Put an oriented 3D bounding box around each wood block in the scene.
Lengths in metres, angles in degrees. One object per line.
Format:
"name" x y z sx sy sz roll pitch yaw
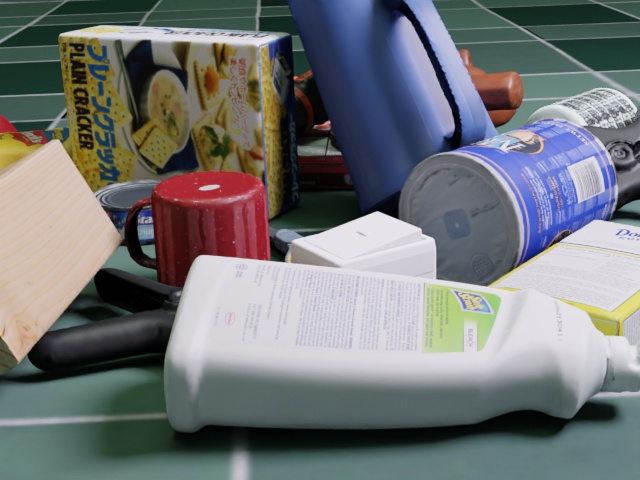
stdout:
"wood block" -0.211 0.017 0.675 0.090 0.091 0.206 -26 14 15

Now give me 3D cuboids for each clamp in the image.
"clamp" 0.264 -0.057 0.910 0.210 0.036 0.164 -15 53 4
"clamp" -0.094 0.055 0.674 0.172 0.039 0.120 2 28 21

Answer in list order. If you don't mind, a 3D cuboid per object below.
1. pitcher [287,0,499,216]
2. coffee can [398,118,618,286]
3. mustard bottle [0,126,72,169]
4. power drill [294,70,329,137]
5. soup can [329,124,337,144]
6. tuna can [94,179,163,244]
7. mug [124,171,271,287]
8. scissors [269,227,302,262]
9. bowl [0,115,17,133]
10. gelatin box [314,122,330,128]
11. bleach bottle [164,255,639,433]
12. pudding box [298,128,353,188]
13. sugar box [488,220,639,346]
"pitcher" 0.058 -0.152 0.901 0.149 0.243 0.144 -26 -7 26
"coffee can" 0.141 -0.028 0.788 0.103 0.103 0.140 15 25 40
"mustard bottle" -0.287 -0.081 1.058 0.191 0.058 0.096 -7 19 -16
"power drill" -0.068 -0.128 1.102 0.188 0.057 0.184 -3 24 44
"soup can" 0.044 -0.145 1.026 0.068 0.102 0.068 2 20 -1
"tuna can" -0.152 -0.025 0.917 0.086 0.034 0.086 -2 19 0
"mug" -0.088 -0.002 0.769 0.117 0.081 0.093 6 21 23
"scissors" -0.006 0.001 0.854 0.096 0.016 0.202 -6 19 -15
"bowl" -0.396 -0.109 1.159 0.162 0.055 0.162 -2 18 1
"gelatin box" -0.001 -0.115 1.170 0.073 0.030 0.089 7 21 26
"bleach bottle" 0.048 0.064 0.584 0.251 0.068 0.102 5 42 4
"pudding box" 0.015 -0.082 1.061 0.090 0.039 0.113 1 21 4
"sugar box" 0.184 0.034 0.695 0.093 0.048 0.175 12 20 36
